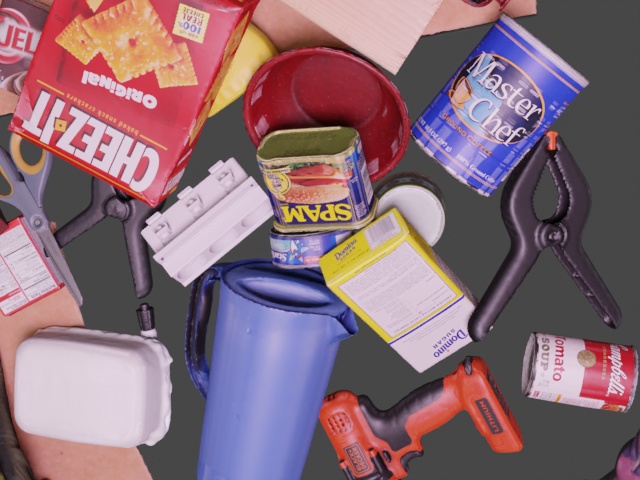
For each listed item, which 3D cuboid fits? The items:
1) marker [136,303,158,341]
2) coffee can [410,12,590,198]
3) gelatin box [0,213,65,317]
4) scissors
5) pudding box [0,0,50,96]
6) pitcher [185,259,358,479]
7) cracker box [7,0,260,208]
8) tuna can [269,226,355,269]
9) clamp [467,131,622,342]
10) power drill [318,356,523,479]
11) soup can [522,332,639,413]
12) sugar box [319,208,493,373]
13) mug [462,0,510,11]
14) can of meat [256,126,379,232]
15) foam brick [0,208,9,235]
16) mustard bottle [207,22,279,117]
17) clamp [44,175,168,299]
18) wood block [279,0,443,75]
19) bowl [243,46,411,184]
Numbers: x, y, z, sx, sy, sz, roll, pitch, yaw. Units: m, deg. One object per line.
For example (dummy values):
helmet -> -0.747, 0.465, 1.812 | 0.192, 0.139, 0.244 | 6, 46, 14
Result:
marker -> -0.180, 0.126, 1.145 | 0.020, 0.020, 0.121 | -5, 104, 8
coffee can -> 0.165, -0.125, 0.996 | 0.103, 0.102, 0.140 | 38, 106, -4
gelatin box -> -0.322, 0.027, 1.130 | 0.073, 0.030, 0.089 | -27, 100, 11
scissors -> -0.278, -0.037, 1.090 | 0.096, 0.016, 0.202 | -45, 81, 6
pudding box -> -0.273, -0.184, 1.063 | 0.113, 0.039, 0.090 | 23, 106, 0
pitcher -> -0.063, 0.145, 1.090 | 0.144, 0.149, 0.243 | 6, 110, -18
cracker box -> -0.175, -0.162, 0.986 | 0.164, 0.072, 0.214 | 28, 113, 1
tuna can -> -0.007, 0.001, 1.058 | 0.086, 0.086, 0.034 | -5, 103, 8
clamp -> 0.211, 0.001, 1.039 | 0.164, 0.036, 0.210 | -11, 100, -16
power drill -> 0.112, 0.217, 1.116 | 0.188, 0.057, 0.184 | -25, 101, 12
soup can -> 0.259, 0.132, 1.071 | 0.102, 0.068, 0.068 | 9, 106, 3
sugar box -> 0.086, 0.053, 1.041 | 0.093, 0.048, 0.176 | -34, 133, 13
mug -> 0.159, -0.263, 0.975 | 0.081, 0.093, 0.117 | 41, 141, 0
can of meat -> -0.003, -0.058, 1.009 | 0.102, 0.057, 0.084 | -2, 128, 19
foam brick -> -0.365, -0.032, 1.085 | 0.051, 0.053, 0.078 | -39, 131, -4
mustard bottle -> -0.129, -0.221, 1.027 | 0.096, 0.058, 0.191 | -34, 99, 19
clamp -> -0.215, -0.032, 1.098 | 0.120, 0.039, 0.171 | 14, 102, -4
wood block -> 0.009, -0.250, 0.988 | 0.206, 0.090, 0.091 | 33, 107, -3
bowl -> 0.010, -0.127, 1.020 | 0.162, 0.055, 0.162 | 8, 132, 9
